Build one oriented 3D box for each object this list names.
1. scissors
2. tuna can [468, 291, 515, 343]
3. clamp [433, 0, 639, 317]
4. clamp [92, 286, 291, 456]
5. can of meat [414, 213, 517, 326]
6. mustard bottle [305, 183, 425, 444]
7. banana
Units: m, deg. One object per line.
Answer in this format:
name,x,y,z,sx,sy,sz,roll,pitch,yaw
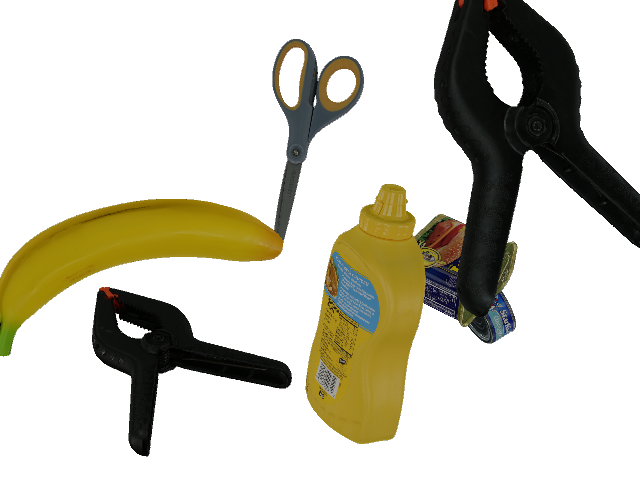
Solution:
scissors,-0.003,-0.091,1.010,0.096,0.202,0.016,-4,-3,6
tuna can,0.191,0.078,1.259,0.033,0.086,0.086,-30,7,-12
clamp,0.098,-0.048,0.550,0.120,0.171,0.039,-28,2,-21
clamp,-0.138,0.103,0.989,0.164,0.036,0.210,-16,39,-29
can of meat,0.130,0.026,1.045,0.084,0.057,0.101,26,45,27
mustard bottle,0.037,0.049,0.804,0.058,0.192,0.096,-2,25,-27
banana,-0.120,0.008,0.675,0.197,0.069,0.037,-19,35,-15
